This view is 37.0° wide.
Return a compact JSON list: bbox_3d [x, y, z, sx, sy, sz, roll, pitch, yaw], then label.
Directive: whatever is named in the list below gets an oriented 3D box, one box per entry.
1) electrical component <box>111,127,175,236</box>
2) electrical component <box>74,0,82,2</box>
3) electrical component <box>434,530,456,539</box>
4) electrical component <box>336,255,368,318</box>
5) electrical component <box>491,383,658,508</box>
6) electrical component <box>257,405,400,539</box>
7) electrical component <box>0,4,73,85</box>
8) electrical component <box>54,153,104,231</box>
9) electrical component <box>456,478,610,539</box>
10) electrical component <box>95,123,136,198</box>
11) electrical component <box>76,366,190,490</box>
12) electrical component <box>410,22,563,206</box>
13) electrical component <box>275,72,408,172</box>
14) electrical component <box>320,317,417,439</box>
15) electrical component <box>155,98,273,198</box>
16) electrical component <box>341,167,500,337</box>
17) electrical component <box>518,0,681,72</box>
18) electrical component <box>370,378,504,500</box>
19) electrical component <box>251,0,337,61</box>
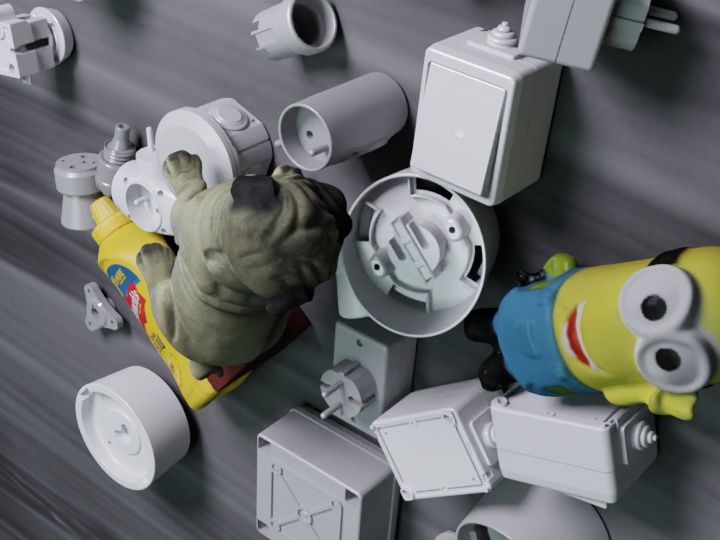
[{"bbox_3d":[-0.156,-0.073,0.844,0.077,0.044,0.079,21,125,33],"label":"electrical component"},{"bbox_3d":[-0.202,-0.259,0.763,0.079,0.063,0.121,15,133,-13],"label":"electrical component"},{"bbox_3d":[0.061,0.224,0.795,0.043,0.062,0.043,21,125,33],"label":"electrical component"},{"bbox_3d":[0.000,0.000,0.742,0.045,0.045,0.055,-2,110,43],"label":"electrical component"},{"bbox_3d":[0.138,0.102,0.659,0.096,0.062,0.061,6,116,40],"label":"electrical component"},{"bbox_3d":[-0.026,0.180,0.855,0.109,0.056,0.108,25,127,31],"label":"electrical component"},{"bbox_3d":[-0.269,-0.187,0.878,0.048,0.055,0.066,17,123,35],"label":"electrical component"},{"bbox_3d":[-0.237,-0.067,0.921,0.045,0.045,0.055,20,124,34],"label":"electrical component"},{"bbox_3d":[0.117,0.193,0.743,0.099,0.064,0.099,35,145,29],"label":"electrical component"},{"bbox_3d":[-0.197,-0.091,0.880,0.035,0.035,0.061,34,128,24],"label":"electrical component"},{"bbox_3d":[-0.204,0.140,0.991,0.108,0.060,0.108,21,125,33],"label":"electrical component"},{"bbox_3d":[0.070,-0.093,0.615,0.062,0.061,0.096,27,128,29],"label":"electrical component"},{"bbox_3d":[-0.022,-0.091,0.689,0.079,0.077,0.044,-11,105,45],"label":"electrical component"},{"bbox_3d":[-0.002,0.080,0.764,0.047,0.076,0.083,25,127,31],"label":"electrical component"},{"bbox_3d":[-0.108,-0.084,0.790,0.080,0.051,0.080,21,125,33],"label":"electrical component"},{"bbox_3d":[0.038,-0.015,0.676,0.099,0.064,0.099,9,113,21],"label":"electrical component"},{"bbox_3d":[0.125,-0.134,0.547,0.077,0.065,0.047,14,126,3],"label":"electrical component"},{"bbox_3d":[0.068,0.112,0.729,0.096,0.061,0.061,-19,99,46],"label":"electrical component"},{"bbox_3d":[-0.044,-0.158,0.702,0.046,0.040,0.040,-4,109,50],"label":"electrical component"}]
